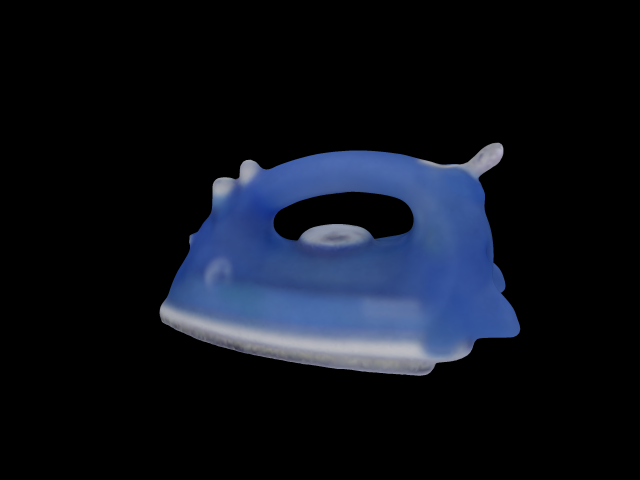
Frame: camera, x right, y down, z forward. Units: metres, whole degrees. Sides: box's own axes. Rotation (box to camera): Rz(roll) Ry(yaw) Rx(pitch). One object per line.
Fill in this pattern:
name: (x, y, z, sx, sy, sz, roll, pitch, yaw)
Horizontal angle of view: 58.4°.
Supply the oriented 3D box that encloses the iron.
iron: (0.004, 0.001, 0.400, 0.258, 0.141, 0.119, 3, 15, 9)
